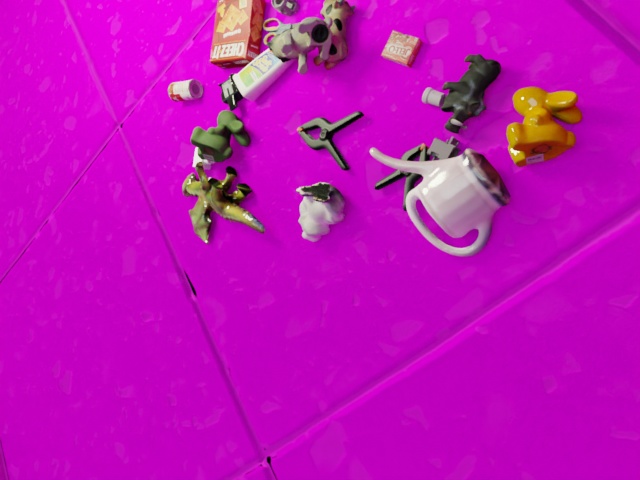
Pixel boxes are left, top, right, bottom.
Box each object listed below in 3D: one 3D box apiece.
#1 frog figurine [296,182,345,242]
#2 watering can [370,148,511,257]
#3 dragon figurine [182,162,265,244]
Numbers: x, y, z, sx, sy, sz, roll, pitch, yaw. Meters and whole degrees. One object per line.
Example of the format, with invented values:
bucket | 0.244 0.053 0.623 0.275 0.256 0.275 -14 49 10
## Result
frog figurine | 0.004 -0.071 1.406 0.138 0.125 0.156 12 127 25
watering can | 0.285 -0.127 1.190 0.221 0.105 0.349 -39 85 23
dragon figurine | -0.327 -0.092 1.626 0.417 0.123 0.238 52 129 28
